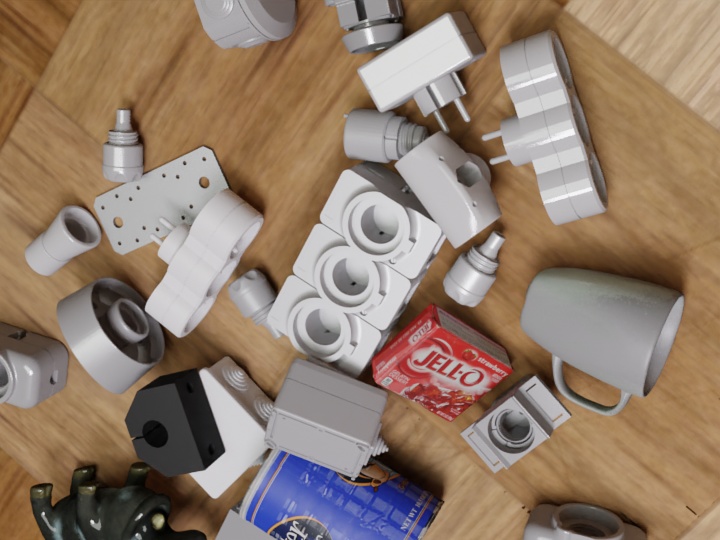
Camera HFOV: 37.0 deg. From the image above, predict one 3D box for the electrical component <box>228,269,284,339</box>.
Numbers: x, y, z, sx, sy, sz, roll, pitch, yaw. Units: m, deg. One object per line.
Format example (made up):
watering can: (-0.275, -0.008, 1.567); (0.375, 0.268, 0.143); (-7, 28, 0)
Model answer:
electrical component: (-0.084, 0.031, 0.916); (0.035, 0.035, 0.061); (-32, 94, 25)

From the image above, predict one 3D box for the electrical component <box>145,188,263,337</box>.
electrical component: (-0.146, -0.015, 0.914); (0.074, 0.052, 0.138); (38, 117, 6)

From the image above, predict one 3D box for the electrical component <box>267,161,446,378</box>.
electrical component: (0.000, 0.000, 0.862); (0.089, 0.062, 0.150); (33, 113, 9)

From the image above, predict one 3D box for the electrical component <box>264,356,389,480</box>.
electrical component: (-0.020, 0.117, 0.853); (0.096, 0.061, 0.061); (21, 143, 2)

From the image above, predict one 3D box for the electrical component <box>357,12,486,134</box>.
electrical component: (0.056, -0.140, 0.810); (0.083, 0.047, 0.075); (-28, 94, 24)

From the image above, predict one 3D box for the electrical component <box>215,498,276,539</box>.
electrical component: (-0.056, 0.271, 0.956); (0.150, 0.062, 0.089); (31, 113, 10)

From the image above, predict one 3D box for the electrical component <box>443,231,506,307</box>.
electrical component: (0.093, -0.003, 0.842); (0.035, 0.035, 0.061); (35, 111, 8)

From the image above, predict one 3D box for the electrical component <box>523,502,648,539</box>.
electrical component: (0.179, 0.226, 0.861); (0.095, 0.054, 0.059); (11, 108, 17)

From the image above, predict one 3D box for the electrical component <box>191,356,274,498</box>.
electrical component: (-0.123, 0.137, 0.951); (0.099, 0.048, 0.099); (46, 114, 4)

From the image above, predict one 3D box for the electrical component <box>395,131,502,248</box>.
electrical component: (0.074, -0.065, 0.808); (0.043, 0.079, 0.077); (-37, 89, 36)

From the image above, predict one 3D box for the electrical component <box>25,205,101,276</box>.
electrical component: (-0.270, -0.024, 0.967); (0.065, 0.044, 0.044); (-34, 91, 29)

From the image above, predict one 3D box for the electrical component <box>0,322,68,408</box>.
electrical component: (-0.332, 0.090, 1.010); (0.095, 0.059, 0.053); (16, 109, 16)

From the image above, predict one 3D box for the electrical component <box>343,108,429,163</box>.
electrical component: (0.023, -0.103, 0.837); (0.078, 0.040, 0.040); (8, 107, 18)

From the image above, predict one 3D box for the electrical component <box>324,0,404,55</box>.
electrical component: (0.007, -0.196, 0.816); (0.066, 0.048, 0.055); (-11, 93, 22)

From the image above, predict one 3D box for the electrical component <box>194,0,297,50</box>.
electrical component: (-0.088, -0.211, 0.828); (0.051, 0.080, 0.080); (-14, 99, 28)

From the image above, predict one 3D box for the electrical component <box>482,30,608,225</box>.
electrical component: (0.127, -0.099, 0.793); (0.074, 0.052, 0.138); (-16, 98, 23)

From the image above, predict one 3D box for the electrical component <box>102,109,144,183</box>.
electrical component: (-0.203, -0.107, 0.923); (0.035, 0.035, 0.061); (9, 105, 18)

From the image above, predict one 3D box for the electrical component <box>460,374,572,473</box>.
electrical component: (0.125, 0.116, 0.846); (0.081, 0.064, 0.042); (-42, 88, 25)

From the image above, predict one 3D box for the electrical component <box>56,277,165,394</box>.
electrical component: (-0.221, 0.057, 0.942); (0.064, 0.099, 0.099); (-34, 91, 19)
